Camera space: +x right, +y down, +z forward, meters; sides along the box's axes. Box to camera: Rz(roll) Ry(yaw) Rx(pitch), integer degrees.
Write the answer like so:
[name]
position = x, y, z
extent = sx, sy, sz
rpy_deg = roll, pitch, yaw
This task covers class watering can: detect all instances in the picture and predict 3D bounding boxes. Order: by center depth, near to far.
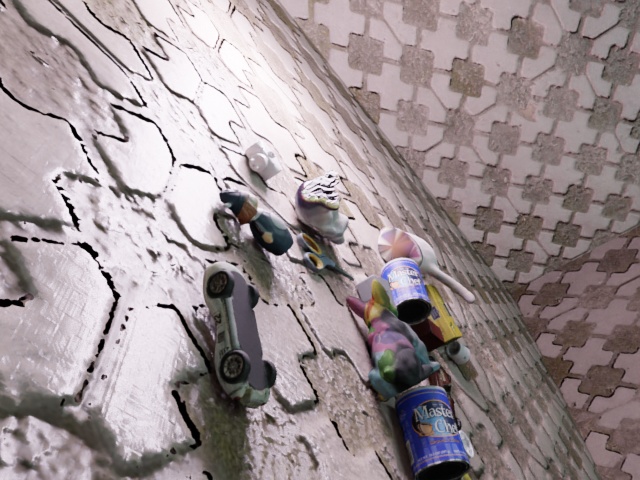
[watering can]
position = 0.299, 0.064, 1.521
extent = 0.352, 0.103, 0.223
rpy_deg = 42, 14, 30

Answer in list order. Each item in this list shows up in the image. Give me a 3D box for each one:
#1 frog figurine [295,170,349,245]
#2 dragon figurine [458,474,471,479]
[frog figurine]
position = 0.004, -0.058, 1.162
extent = 0.123, 0.140, 0.155
rpy_deg = -17, -41, -14
[dragon figurine]
position = 0.315, 0.535, 0.982
extent = 0.122, 0.419, 0.237
rpy_deg = -28, -43, 1
